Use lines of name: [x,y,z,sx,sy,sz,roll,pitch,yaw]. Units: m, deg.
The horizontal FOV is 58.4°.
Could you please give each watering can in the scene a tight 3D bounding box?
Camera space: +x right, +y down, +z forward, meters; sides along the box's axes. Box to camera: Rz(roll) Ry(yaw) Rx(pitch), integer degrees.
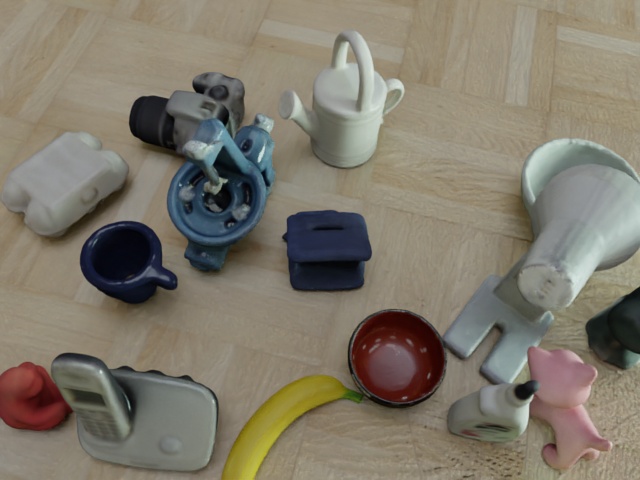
watering can: [0.033,-0.191,0.776,0.173,0.194,0.100,-38,69,-21]

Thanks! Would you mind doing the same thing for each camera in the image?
camera: [-0.189,-0.178,0.809,0.136,0.101,0.143,15,61,5]

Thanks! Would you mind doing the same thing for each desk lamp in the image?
desk lamp: [0.256,0.041,0.647,0.117,0.213,0.203,36,65,16]

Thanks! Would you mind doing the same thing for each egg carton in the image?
egg carton: [-0.335,-0.075,0.760,0.107,0.069,0.150,35,64,15]

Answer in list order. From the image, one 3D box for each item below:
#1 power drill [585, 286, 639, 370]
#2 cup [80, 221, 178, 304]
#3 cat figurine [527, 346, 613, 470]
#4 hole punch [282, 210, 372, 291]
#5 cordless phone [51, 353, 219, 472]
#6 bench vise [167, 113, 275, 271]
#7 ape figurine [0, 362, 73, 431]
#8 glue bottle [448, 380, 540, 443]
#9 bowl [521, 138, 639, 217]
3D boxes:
power drill: [0.400,0.065,0.646,0.230,0.208,0.075,-29,66,-18]
cup: [-0.216,0.042,0.686,0.117,0.095,0.092,23,62,10]
cat figurine: [0.271,0.176,0.627,0.067,0.118,0.127,-18,63,-13]
hole punch: [0.007,0.003,0.725,0.108,0.091,0.101,-2,61,-4]
cordless phone: [-0.179,0.165,0.567,0.147,0.185,0.094,5,60,0]
bench vise: [-0.122,-0.092,0.696,0.121,0.220,0.207,4,60,-1]
ape figurine: [-0.312,0.163,0.613,0.076,0.092,0.077,-17,63,-12]
glue bottle: [0.188,0.173,0.592,0.078,0.173,0.037,6,60,0]
bowl: [0.348,-0.054,0.787,0.167,0.075,0.167,2,60,-3]
